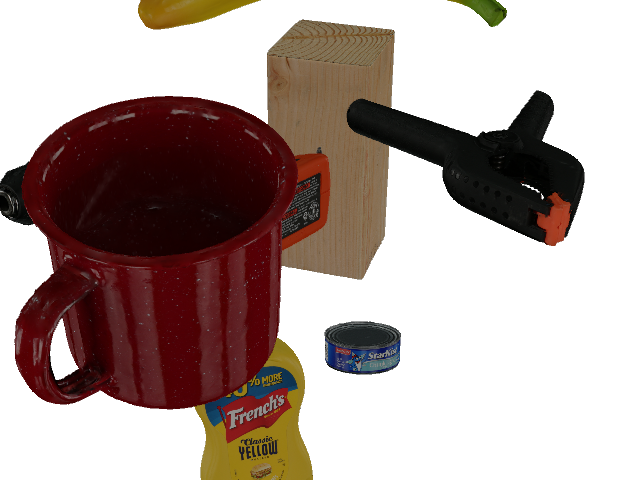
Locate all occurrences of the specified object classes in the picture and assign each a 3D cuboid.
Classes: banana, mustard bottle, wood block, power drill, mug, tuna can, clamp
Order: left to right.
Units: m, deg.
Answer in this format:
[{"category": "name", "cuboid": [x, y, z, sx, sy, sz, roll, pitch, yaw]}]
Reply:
[{"category": "mug", "cuboid": [-0.062, 0.014, 0.381, 0.093, 0.081, 0.117, 23, 46, 22]}, {"category": "power drill", "cuboid": [-0.102, -0.038, 0.739, 0.188, 0.057, 0.184, 17, 30, 31]}, {"category": "mustard bottle", "cuboid": [-0.060, 0.137, 0.908, 0.096, 0.192, 0.058, -8, 18, -12]}, {"category": "banana", "cuboid": [0.000, -0.146, 0.576, 0.197, 0.069, 0.037, -4, -41, -8]}, {"category": "wood block", "cuboid": [0.009, -0.080, 0.951, 0.091, 0.206, 0.090, 10, 33, 15]}, {"category": "tuna can", "cuboid": [0.047, 0.120, 1.191, 0.086, 0.034, 0.086, 0, 14, 0]}, {"category": "clamp", "cuboid": [0.111, -0.058, 0.740, 0.164, 0.036, 0.210, -2, 29, -7]}]
